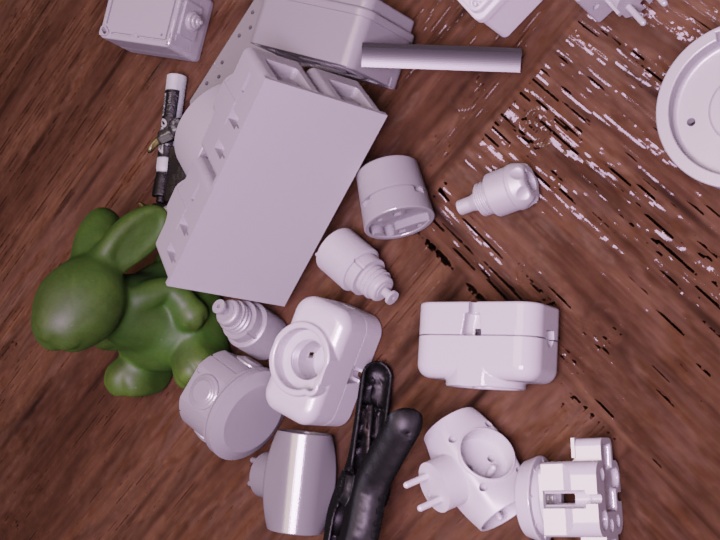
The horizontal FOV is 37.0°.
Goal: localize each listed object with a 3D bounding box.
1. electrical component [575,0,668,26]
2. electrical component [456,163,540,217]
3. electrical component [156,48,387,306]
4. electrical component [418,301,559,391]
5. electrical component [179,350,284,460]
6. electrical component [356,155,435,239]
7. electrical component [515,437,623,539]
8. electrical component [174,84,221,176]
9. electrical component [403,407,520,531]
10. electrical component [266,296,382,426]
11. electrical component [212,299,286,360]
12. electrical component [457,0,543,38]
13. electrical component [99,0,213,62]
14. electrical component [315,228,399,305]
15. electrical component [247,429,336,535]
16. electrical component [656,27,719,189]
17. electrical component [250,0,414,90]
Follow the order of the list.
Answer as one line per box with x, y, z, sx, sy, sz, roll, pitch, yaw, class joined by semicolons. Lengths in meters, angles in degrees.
0.186;-0.205;0.759;0.066;0.047;0.076;-42;62;20;electrical component
0.100;-0.055;0.796;0.061;0.035;0.035;-20;71;31;electrical component
-0.075;-0.070;0.838;0.186;0.105;0.060;-60;37;25;electrical component
0.091;0.055;0.770;0.095;0.054;0.059;-2;81;33;electrical component
-0.102;0.108;0.870;0.051;0.080;0.080;30;98;37;electrical component
0.026;-0.057;0.832;0.055;0.055;0.047;-24;65;27;electrical component
0.139;0.152;0.720;0.057;0.058;0.078;-8;78;29;electrical component
-0.102;-0.107;0.895;0.108;0.108;0.060;-51;53;15;electrical component
0.068;0.145;0.757;0.077;0.079;0.044;57;148;27;electrical component
-0.031;0.072;0.842;0.054;0.059;0.095;23;94;34;electrical component
-0.093;0.045;0.880;0.040;0.078;0.040;-15;58;26;electrical component
0.106;-0.254;0.814;0.108;0.056;0.108;-45;61;18;electrical component
-0.181;-0.231;0.996;0.096;0.061;0.061;13;88;26;electrical component
0.000;0.000;0.846;0.078;0.040;0.040;41;104;31;electrical component
-0.061;0.165;0.854;0.079;0.043;0.077;1;83;41;electrical component
0.252;-0.099;0.690;0.108;0.060;0.108;-6;78;32;electrical component
-0.022;-0.193;0.873;0.113;0.078;0.057;21;95;34;electrical component
